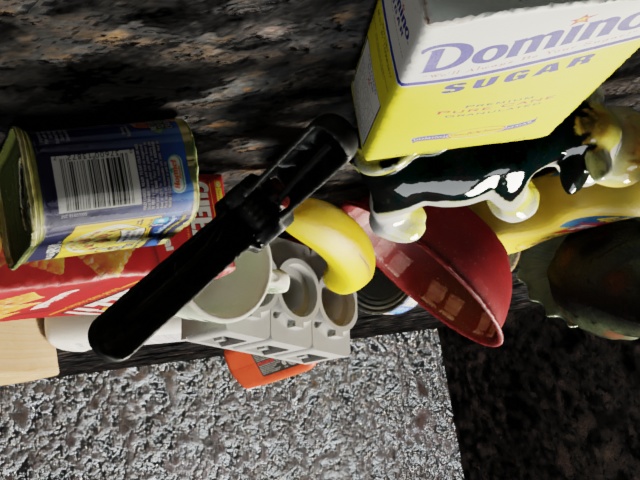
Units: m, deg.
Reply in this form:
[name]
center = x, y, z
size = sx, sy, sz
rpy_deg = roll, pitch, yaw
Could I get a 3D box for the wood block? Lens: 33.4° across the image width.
[wood block]
center = -0.318, 0.084, 0.939
size = 0.090, 0.091, 0.206
rpy_deg = -10, 172, 9

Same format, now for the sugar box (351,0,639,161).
[sugar box]
center = 0.068, -0.076, 0.416
size = 0.093, 0.048, 0.176
rpy_deg = -9, 173, -5

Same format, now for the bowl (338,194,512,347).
[bowl]
center = 0.091, 0.008, 0.810
size = 0.055, 0.162, 0.162
rpy_deg = -47, 178, -11

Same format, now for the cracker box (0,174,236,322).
[cracker box]
center = -0.185, 0.013, 0.657
size = 0.213, 0.072, 0.164
rpy_deg = -4, 171, -39

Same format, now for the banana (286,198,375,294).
[banana]
center = 0.009, 0.005, 0.815
size = 0.070, 0.037, 0.197
rpy_deg = 20, 166, 25

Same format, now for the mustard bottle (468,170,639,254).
[mustard bottle]
center = 0.205, -0.035, 0.819
size = 0.096, 0.058, 0.192
rpy_deg = -8, 173, -42

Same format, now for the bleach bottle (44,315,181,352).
[bleach bottle]
center = -0.129, 0.069, 1.024
size = 0.251, 0.068, 0.102
rpy_deg = -3, 172, 8

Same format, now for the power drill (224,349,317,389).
[power drill]
center = -0.037, 0.094, 1.210
size = 0.185, 0.057, 0.187
rpy_deg = -24, -166, 29

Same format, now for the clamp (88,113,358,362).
[clamp]
center = -0.030, -0.020, 0.578
size = 0.165, 0.036, 0.209
rpy_deg = -40, -177, 19

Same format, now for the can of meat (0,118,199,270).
[can of meat]
center = -0.114, -0.024, 0.537
size = 0.083, 0.057, 0.102
rpy_deg = -8, 172, -24

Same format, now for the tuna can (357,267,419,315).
[tuna can]
center = 0.059, 0.025, 0.968
size = 0.086, 0.086, 0.033
rpy_deg = -14, 168, 32

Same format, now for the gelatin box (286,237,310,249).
[gelatin box]
center = -0.032, 0.019, 1.022
size = 0.073, 0.030, 0.089
rpy_deg = -9, 173, -1
